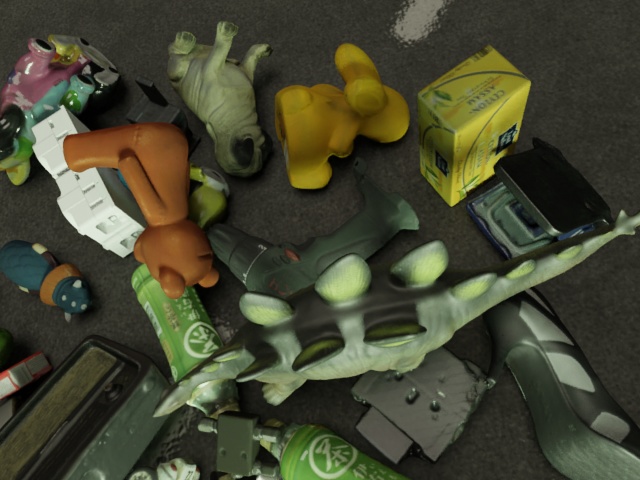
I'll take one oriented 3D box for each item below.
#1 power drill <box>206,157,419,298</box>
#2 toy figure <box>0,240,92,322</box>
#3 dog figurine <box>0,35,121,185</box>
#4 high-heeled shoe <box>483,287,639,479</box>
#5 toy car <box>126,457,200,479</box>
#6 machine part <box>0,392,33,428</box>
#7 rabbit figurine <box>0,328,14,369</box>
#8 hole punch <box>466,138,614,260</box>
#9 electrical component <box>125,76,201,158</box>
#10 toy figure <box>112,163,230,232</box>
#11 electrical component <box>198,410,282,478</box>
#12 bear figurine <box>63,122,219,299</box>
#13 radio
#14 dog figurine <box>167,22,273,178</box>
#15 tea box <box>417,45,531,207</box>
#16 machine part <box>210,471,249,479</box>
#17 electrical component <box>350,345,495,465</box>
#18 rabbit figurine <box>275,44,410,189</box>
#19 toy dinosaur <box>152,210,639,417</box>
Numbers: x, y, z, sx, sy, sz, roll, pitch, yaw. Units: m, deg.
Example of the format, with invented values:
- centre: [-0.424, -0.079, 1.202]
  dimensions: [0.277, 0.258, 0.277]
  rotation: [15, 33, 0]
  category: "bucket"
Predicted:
- centre: [-0.001, -0.002, 0.646]
  dimensions: [0.207, 0.086, 0.232]
  rotation: [-43, 68, -11]
  category: "power drill"
- centre: [-0.357, 0.050, 0.711]
  dimensions: [0.155, 0.064, 0.058]
  rotation: [27, 39, 16]
  category: "toy figure"
- centre: [-0.413, -0.187, 0.793]
  dimensions: [0.108, 0.192, 0.219]
  rotation: [42, 109, -13]
  category: "dog figurine"
- centre: [0.268, 0.151, 0.550]
  dimensions: [0.249, 0.086, 0.145]
  rotation: [39, 48, 5]
  category: "high-heeled shoe"
- centre: [-0.212, 0.308, 0.569]
  dimensions: [0.202, 0.073, 0.056]
  rotation: [-41, 63, -6]
  category: "toy car"
- centre: [-0.399, 0.257, 0.628]
  dimensions: [0.243, 0.079, 0.079]
  rotation: [-36, 66, -5]
  category: "machine part"
- centre: [-0.469, 0.129, 0.669]
  dimensions: [0.170, 0.121, 0.159]
  rotation: [20, 81, 21]
  category: "rabbit figurine"
- centre: [0.246, -0.036, 0.614]
  dimensions: [0.116, 0.092, 0.142]
  rotation: [-17, 59, -28]
  category: "hole punch"
- centre: [-0.221, -0.165, 0.735]
  dimensions: [0.075, 0.119, 0.048]
  rotation: [27, 76, 18]
  category: "electrical component"
- centre: [-0.203, -0.075, 0.716]
  dimensions: [0.180, 0.082, 0.089]
  rotation: [25, 102, 12]
  category: "toy figure"
- centre: [-0.084, 0.210, 0.552]
  dimensions: [0.094, 0.021, 0.063]
  rotation: [2, 87, 20]
  category: "electrical component"
- centre: [-0.193, -0.031, 0.617]
  dimensions: [0.132, 0.120, 0.195]
  rotation: [-5, 98, 21]
  category: "bear figurine"
- centre: [-0.264, 0.217, 0.562]
  dimensions: [0.131, 0.073, 0.229]
  rotation: [7, 48, 33]
  category: "radio"
- centre: [-0.149, -0.178, 0.745]
  dimensions: [0.172, 0.121, 0.190]
  rotation: [-2, 83, 44]
  category: "dog figurine"
- centre: [0.168, -0.120, 0.607]
  dimensions: [0.098, 0.169, 0.068]
  rotation: [-35, 65, -1]
  category: "tea box"
- centre: [-0.118, 0.297, 0.561]
  dimensions: [0.139, 0.039, 0.084]
  rotation: [-51, 27, -2]
  category: "machine part"
- centre: [0.101, 0.167, 0.569]
  dimensions: [0.115, 0.058, 0.134]
  rotation: [35, 79, 24]
  category: "electrical component"
- centre: [0.032, -0.161, 0.678]
  dimensions: [0.173, 0.162, 0.122]
  rotation: [-6, 54, -9]
  category: "rabbit figurine"
- centre: [0.054, 0.068, 0.477]
  dimensions: [0.472, 0.198, 0.105]
  rotation: [-23, 74, 5]
  category: "toy dinosaur"
